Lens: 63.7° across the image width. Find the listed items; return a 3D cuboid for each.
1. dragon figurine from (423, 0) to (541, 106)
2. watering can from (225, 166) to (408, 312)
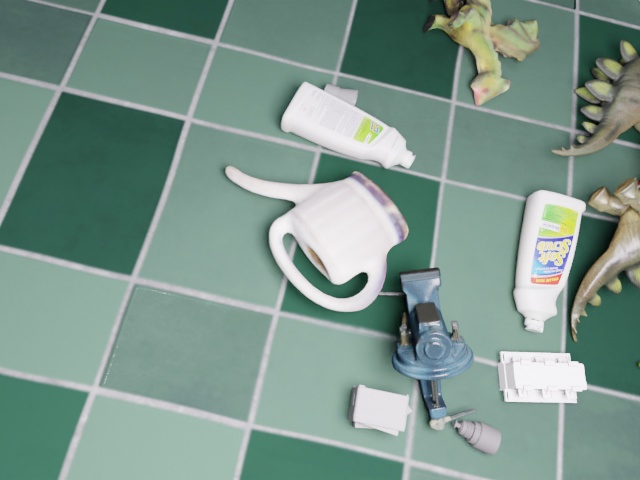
[{"bbox_3d":[0.363,-0.474,1.101,0.242,0.121,0.416,23,70,-16],"label":"dragon figurine"},{"bbox_3d":[0.003,-0.045,0.889,0.226,0.102,0.352,-32,71,-16],"label":"watering can"}]
